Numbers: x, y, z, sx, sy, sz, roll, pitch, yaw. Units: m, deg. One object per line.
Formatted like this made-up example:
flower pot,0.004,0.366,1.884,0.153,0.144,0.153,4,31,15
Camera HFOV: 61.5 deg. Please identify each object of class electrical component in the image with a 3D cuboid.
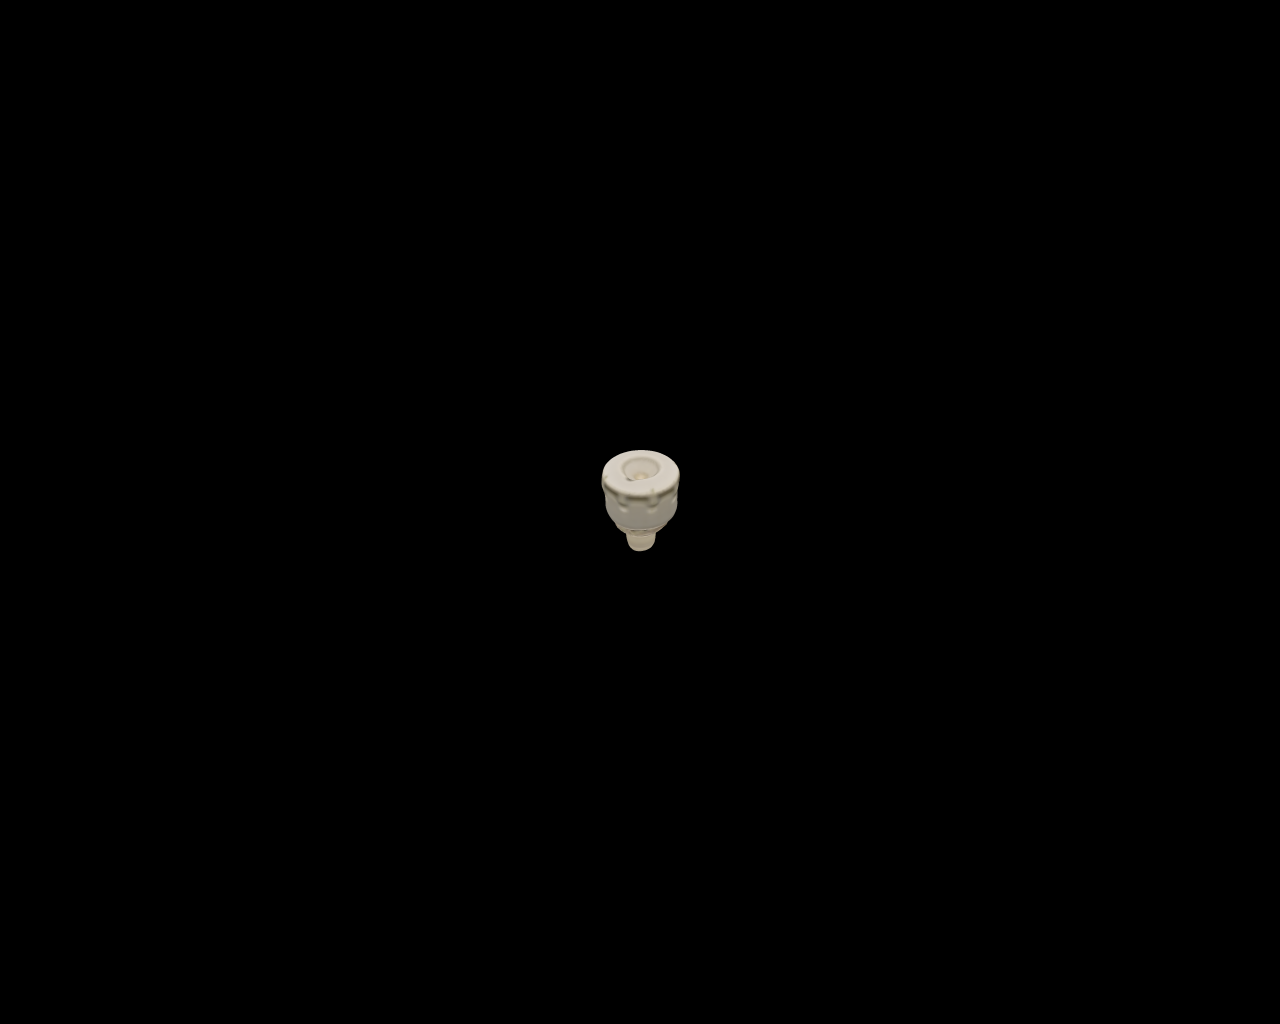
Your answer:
electrical component,0.001,-0.003,0.650,0.048,0.062,0.048,0,37,0
